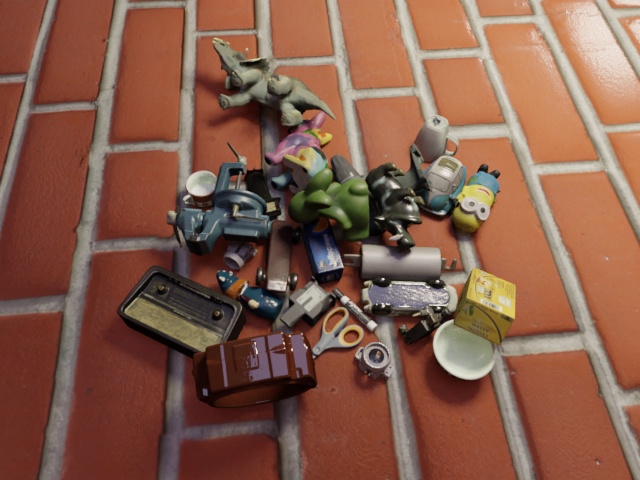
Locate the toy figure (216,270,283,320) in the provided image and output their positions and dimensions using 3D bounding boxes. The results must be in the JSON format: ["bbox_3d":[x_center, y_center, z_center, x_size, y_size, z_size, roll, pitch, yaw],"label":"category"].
[{"bbox_3d":[-0.152,0.113,1.112,0.155,0.064,0.058,26,78,12],"label":"toy figure"}]

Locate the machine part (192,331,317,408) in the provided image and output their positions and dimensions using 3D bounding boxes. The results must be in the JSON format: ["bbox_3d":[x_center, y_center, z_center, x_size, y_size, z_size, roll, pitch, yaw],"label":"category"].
[{"bbox_3d":[-0.110,0.235,0.952,0.201,0.201,0.087,-12,68,-1],"label":"machine part"}]

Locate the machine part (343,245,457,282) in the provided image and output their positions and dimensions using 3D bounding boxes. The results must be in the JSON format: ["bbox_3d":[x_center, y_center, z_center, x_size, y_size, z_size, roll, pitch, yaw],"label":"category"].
[{"bbox_3d":[0.170,0.051,1.152,0.243,0.079,0.079,2,59,-2],"label":"machine part"}]

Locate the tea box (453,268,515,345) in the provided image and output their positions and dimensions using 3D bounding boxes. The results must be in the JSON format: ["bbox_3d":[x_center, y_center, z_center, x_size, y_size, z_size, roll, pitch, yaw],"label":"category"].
[{"bbox_3d":[0.330,0.127,1.068,0.098,0.068,0.169,25,23,13],"label":"tea box"}]

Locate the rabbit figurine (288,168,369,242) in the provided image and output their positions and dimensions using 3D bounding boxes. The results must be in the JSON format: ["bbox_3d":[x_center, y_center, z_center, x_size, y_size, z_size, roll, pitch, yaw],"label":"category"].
[{"bbox_3d":[0.016,-0.068,1.118,0.170,0.159,0.121,-5,67,2],"label":"rabbit figurine"}]

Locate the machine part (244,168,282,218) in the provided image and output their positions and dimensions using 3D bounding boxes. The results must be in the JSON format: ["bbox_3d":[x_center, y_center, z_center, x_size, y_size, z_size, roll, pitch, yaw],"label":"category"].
[{"bbox_3d":[-0.140,-0.106,1.260,0.084,0.039,0.139,-20,63,-4],"label":"machine part"}]

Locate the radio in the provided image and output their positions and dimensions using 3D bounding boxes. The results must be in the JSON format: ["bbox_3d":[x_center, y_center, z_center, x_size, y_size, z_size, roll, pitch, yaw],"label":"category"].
[{"bbox_3d":[-0.271,0.151,1.078,0.230,0.073,0.131,23,61,11],"label":"radio"}]

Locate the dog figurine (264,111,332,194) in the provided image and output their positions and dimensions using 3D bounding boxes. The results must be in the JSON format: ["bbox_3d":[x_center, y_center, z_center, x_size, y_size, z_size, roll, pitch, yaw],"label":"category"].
[{"bbox_3d":[-0.021,-0.215,1.280,0.192,0.108,0.219,17,52,35],"label":"dog figurine"}]

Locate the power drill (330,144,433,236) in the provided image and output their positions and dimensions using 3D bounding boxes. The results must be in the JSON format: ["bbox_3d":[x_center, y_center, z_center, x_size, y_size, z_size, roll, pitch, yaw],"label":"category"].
[{"bbox_3d":[0.139,-0.139,1.225,0.207,0.086,0.232,-23,67,14],"label":"power drill"}]

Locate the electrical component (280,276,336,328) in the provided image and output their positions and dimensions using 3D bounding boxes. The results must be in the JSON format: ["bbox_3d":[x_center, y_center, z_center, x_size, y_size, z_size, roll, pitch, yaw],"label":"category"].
[{"bbox_3d":[-0.029,0.140,1.108,0.075,0.047,0.119,37,65,19],"label":"electrical component"}]

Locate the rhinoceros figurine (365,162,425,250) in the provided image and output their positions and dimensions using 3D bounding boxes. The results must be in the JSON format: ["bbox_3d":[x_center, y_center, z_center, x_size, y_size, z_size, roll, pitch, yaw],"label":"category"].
[{"bbox_3d":[0.155,-0.072,1.125,0.112,0.073,0.190,-29,72,18],"label":"rhinoceros figurine"}]

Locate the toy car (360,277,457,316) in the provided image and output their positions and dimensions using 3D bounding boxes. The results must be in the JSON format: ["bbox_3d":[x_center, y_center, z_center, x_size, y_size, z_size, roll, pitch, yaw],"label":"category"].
[{"bbox_3d":[0.185,0.122,1.123,0.202,0.056,0.073,2,66,1],"label":"toy car"}]

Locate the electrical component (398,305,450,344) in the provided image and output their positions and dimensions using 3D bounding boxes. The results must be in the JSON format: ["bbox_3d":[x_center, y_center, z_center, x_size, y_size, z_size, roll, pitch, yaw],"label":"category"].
[{"bbox_3d":[0.204,0.168,1.076,0.078,0.102,0.045,-19,66,-39],"label":"electrical component"}]

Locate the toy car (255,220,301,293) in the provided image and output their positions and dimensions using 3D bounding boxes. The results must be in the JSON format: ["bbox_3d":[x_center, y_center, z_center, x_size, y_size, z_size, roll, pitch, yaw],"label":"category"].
[{"bbox_3d":[-0.090,0.036,1.154,0.089,0.053,0.202,10,47,-11],"label":"toy car"}]

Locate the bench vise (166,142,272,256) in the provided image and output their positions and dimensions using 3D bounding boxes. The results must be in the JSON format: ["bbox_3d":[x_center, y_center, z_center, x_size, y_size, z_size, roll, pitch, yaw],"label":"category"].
[{"bbox_3d":[-0.209,-0.081,1.160,0.224,0.128,0.240,-1,61,11],"label":"bench vise"}]

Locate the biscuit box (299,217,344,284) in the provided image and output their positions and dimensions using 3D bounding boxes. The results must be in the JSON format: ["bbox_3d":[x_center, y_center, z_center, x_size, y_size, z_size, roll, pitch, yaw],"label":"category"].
[{"bbox_3d":[-0.002,-0.004,1.188,0.063,0.059,0.203,-11,60,-9],"label":"biscuit box"}]

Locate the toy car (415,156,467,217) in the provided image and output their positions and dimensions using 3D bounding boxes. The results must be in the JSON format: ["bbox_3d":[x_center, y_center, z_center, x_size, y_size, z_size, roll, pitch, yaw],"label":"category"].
[{"bbox_3d":[0.290,-0.141,1.257,0.109,0.102,0.161,31,65,15],"label":"toy car"}]

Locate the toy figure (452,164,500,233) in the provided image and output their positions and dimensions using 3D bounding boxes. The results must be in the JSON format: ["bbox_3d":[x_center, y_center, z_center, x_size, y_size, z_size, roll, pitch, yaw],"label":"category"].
[{"bbox_3d":[0.366,-0.093,1.245,0.082,0.089,0.180,15,50,21],"label":"toy figure"}]

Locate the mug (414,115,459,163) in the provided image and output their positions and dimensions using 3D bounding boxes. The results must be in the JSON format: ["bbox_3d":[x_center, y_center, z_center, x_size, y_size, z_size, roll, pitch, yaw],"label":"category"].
[{"bbox_3d":[0.287,-0.247,1.317,0.110,0.107,0.081,28,64,16],"label":"mug"}]

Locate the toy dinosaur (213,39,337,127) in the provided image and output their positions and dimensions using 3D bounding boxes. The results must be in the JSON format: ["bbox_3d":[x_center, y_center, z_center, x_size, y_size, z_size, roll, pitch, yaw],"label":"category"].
[{"bbox_3d":[-0.107,-0.371,1.340,0.405,0.131,0.192,26,38,14],"label":"toy dinosaur"}]
